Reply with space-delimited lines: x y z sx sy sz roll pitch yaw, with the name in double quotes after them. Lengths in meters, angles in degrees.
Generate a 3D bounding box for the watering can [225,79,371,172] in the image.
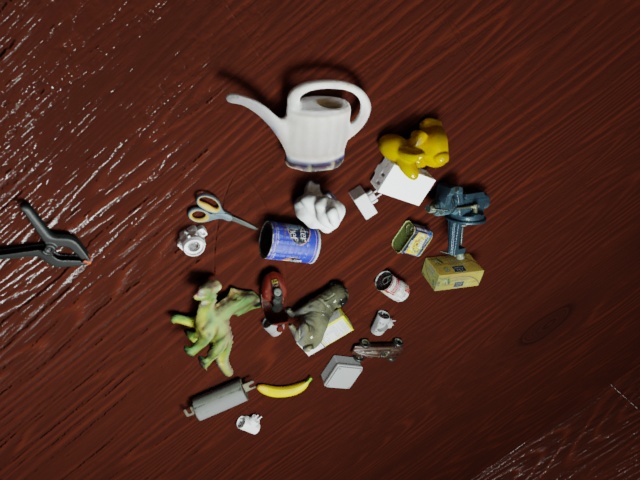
-0.046 -0.264 1.200 0.349 0.106 0.219 -8 128 -19 "watering can"

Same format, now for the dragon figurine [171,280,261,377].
-0.272 0.247 1.500 0.243 0.124 0.402 -36 139 -4 "dragon figurine"

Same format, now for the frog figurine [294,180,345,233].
0.004 -0.067 1.331 0.122 0.163 0.134 -28 131 2 "frog figurine"
